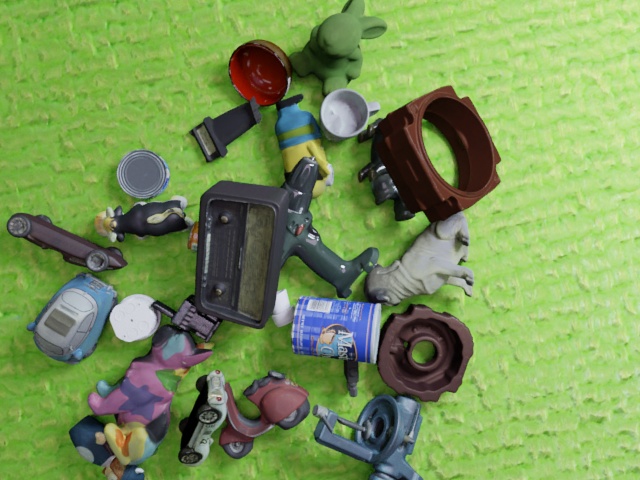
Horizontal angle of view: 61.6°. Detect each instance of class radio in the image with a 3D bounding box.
[{"bbox_3d":[-0.130,0.022,0.877,0.131,0.073,0.229,13,113,7],"label":"radio"}]

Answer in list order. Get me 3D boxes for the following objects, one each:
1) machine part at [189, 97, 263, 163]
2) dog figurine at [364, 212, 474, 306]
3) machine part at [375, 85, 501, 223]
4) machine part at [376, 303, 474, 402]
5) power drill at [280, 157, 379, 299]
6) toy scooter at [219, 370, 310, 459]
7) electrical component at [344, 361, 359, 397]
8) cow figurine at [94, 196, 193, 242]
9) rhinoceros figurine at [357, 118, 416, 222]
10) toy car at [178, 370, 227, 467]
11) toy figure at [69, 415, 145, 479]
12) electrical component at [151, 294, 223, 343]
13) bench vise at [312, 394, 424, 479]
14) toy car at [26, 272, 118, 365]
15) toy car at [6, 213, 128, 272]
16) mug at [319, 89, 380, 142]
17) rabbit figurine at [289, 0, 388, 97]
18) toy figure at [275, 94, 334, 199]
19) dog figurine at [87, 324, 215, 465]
[{"bbox_3d":[-0.161,-0.197,0.946,0.139,0.039,0.084,-30,85,19],"label":"machine part"},{"bbox_3d":[0.171,0.030,0.962,0.191,0.121,0.172,-4,58,12],"label":"dog figurine"},{"bbox_3d":[0.207,-0.148,0.914,0.201,0.087,0.201,-31,94,-38],"label":"machine part"},{"bbox_3d":[0.187,0.203,0.979,0.179,0.056,0.179,0,93,-3],"label":"machine part"},{"bbox_3d":[-0.002,-0.003,0.922,0.207,0.086,0.232,30,113,-15],"label":"power drill"},{"bbox_3d":[-0.116,0.290,0.952,0.184,0.075,0.135,-32,91,2],"label":"toy scooter"},{"bbox_3d":[0.056,0.229,0.966,0.021,0.063,0.094,-1,90,-4],"label":"electrical component"},{"bbox_3d":[-0.309,-0.031,0.921,0.167,0.098,0.068,-10,98,-4],"label":"cow figurine"},{"bbox_3d":[0.129,-0.127,0.966,0.112,0.073,0.190,-8,87,-17],"label":"rhinoceros figurine"},{"bbox_3d":[-0.197,0.304,0.907,0.056,0.074,0.201,13,123,-22],"label":"toy car"},{"bbox_3d":[-0.373,0.377,0.942,0.058,0.064,0.154,-43,89,-18],"label":"toy figure"},{"bbox_3d":[-0.230,0.126,0.941,0.119,0.075,0.047,34,90,-1],"label":"electrical component"},{"bbox_3d":[0.079,0.359,0.932,0.240,0.129,0.223,30,81,-22],"label":"bench vise"},{"bbox_3d":[-0.424,0.139,0.913,0.109,0.103,0.161,35,90,-5],"label":"toy car"},{"bbox_3d":[-0.431,0.009,0.918,0.202,0.089,0.053,26,88,-5],"label":"toy car"},{"bbox_3d":[0.046,-0.215,0.938,0.110,0.107,0.080,-24,93,-8],"label":"mug"},{"bbox_3d":[0.039,-0.325,0.903,0.159,0.170,0.121,-44,94,-2],"label":"rabbit figurine"},{"bbox_3d":[-0.035,-0.160,0.947,0.089,0.082,0.180,-18,100,16],"label":"toy figure"},{"bbox_3d":[-0.270,0.255,0.925,0.219,0.108,0.191,-28,92,-6],"label":"dog figurine"}]
